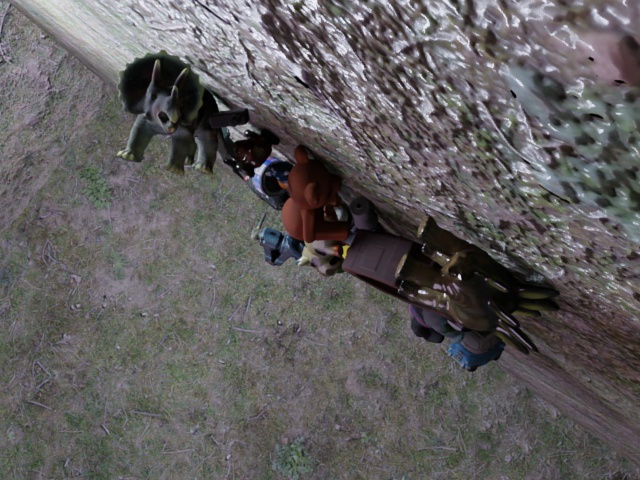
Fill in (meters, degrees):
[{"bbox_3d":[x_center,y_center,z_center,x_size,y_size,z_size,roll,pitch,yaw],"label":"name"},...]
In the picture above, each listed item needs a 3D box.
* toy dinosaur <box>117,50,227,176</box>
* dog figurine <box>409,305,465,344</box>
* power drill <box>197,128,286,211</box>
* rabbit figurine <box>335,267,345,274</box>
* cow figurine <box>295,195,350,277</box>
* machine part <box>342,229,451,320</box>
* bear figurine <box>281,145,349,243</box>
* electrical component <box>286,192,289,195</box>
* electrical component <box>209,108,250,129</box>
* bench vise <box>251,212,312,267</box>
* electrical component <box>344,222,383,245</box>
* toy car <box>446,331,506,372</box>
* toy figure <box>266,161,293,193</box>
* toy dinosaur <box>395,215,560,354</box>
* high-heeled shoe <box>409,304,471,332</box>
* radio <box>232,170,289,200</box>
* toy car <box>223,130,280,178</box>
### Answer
[{"bbox_3d":[-0.239,-0.220,0.961,0.131,0.192,0.405,20,-168,5],"label":"toy dinosaur"},{"bbox_3d":[0.235,0.133,1.228,0.219,0.108,0.192,43,153,-20],"label":"dog figurine"},{"bbox_3d":[-0.179,-0.182,1.256,0.207,0.086,0.232,34,-166,-44],"label":"power drill"},{"bbox_3d":[0.027,-0.013,1.469,0.159,0.121,0.170,38,-169,-36],"label":"rabbit figurine"},{"bbox_3d":[-0.002,-0.003,1.138,0.127,0.085,0.194,6,128,33],"label":"cow figurine"},{"bbox_3d":[0.157,0.059,0.947,0.201,0.087,0.201,32,170,-38],"label":"machine part"},{"bbox_3d":[-0.002,-0.077,0.934,0.195,0.132,0.120,116,139,-59],"label":"bear figurine"},{"bbox_3d":[-0.044,-0.118,1.268,0.102,0.045,0.078,35,157,-12],"label":"electrical component"},{"bbox_3d":[-0.150,-0.198,0.878,0.094,0.063,0.021,-89,-8,-66],"label":"electrical component"},{"bbox_3d":[-0.056,-0.016,1.324,0.224,0.129,0.240,29,144,4],"label":"bench vise"},{"bbox_3d":[0.085,-0.013,1.090,0.048,0.075,0.119,34,-179,37],"label":"electrical component"},{"bbox_3d":[0.404,0.258,1.381,0.109,0.161,0.102,42,137,38],"label":"toy car"},{"bbox_3d":[-0.058,-0.124,1.158,0.154,0.064,0.058,46,-151,-49],"label":"toy figure"},{"bbox_3d":[0.213,0.077,0.739,0.199,0.105,0.471,32,-179,18],"label":"toy dinosaur"},{"bbox_3d":[0.294,0.146,1.374,0.249,0.086,0.145,44,160,26],"label":"high-heeled shoe"},{"bbox_3d":[-0.124,-0.146,1.428,0.230,0.073,0.131,32,176,40],"label":"radio"},{"bbox_3d":[-0.138,-0.170,1.024,0.053,0.089,0.202,35,179,-24],"label":"toy car"}]
